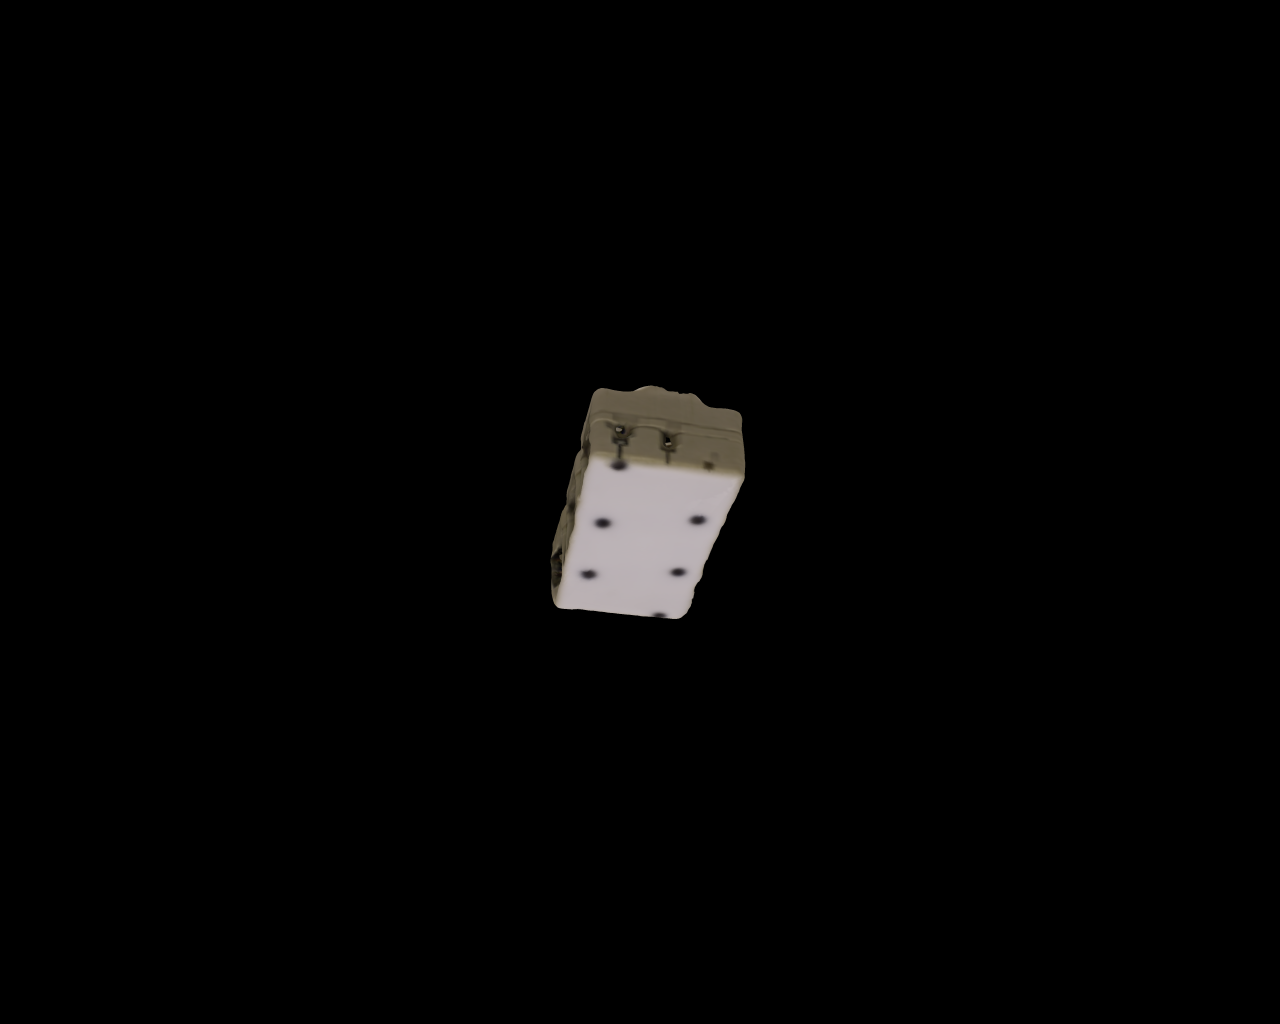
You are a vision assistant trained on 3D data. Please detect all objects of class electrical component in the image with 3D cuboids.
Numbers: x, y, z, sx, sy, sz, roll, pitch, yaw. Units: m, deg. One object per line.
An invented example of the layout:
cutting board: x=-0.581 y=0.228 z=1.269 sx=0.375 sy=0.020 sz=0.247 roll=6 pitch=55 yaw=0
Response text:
electrical component: x=0.001 y=-0.003 z=0.650 sx=0.089 sy=0.062 sz=0.150 roll=8 pitch=-39 yaw=-10
